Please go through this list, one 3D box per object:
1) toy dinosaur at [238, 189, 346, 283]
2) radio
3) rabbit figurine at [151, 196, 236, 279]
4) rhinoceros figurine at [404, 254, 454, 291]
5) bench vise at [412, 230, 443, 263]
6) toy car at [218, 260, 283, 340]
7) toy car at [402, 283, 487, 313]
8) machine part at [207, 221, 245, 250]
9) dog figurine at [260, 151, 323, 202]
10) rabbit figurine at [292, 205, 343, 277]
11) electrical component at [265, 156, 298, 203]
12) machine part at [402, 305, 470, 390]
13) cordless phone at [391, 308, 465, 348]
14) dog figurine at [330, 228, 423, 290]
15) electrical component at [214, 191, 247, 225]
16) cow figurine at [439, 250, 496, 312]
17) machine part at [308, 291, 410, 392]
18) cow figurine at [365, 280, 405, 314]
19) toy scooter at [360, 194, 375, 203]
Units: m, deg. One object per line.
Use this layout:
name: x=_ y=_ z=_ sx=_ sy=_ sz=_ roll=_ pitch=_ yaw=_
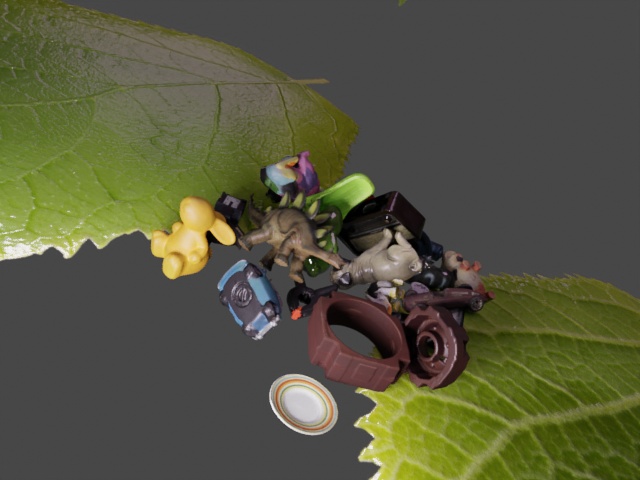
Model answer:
toy dinosaur: x=-0.085 y=-0.025 z=1.273 sx=0.472 sy=0.198 sz=0.105 roll=23 pitch=-26 yaw=48
radio: x=0.149 y=-0.039 z=1.416 sx=0.131 sy=0.230 sz=0.073 roll=43 pitch=51 yaw=-26
rabbit figurine: x=-0.264 y=-0.014 z=1.147 sx=0.162 sy=0.173 sz=0.122 roll=-1 pitch=35 yaw=-32
rhinoceros figurine: x=0.280 y=0.092 z=1.455 sx=0.190 sy=0.112 sz=0.073 roll=21 pitch=31 yaw=-24
bench vise: x=0.232 y=0.006 z=1.550 sx=0.224 sy=0.128 sz=0.240 roll=36 pitch=27 yaw=22
toy car: x=-0.127 y=0.122 z=1.109 sx=0.162 sy=0.109 sz=0.103 roll=52 pitch=20 yaw=24
toy car: x=0.299 y=0.142 z=1.297 sx=0.202 sy=0.053 sz=0.089 roll=-7 pitch=18 yaw=-2
machine part: x=-0.228 y=-0.012 z=1.297 sx=0.084 sy=0.039 sz=0.139 roll=51 pitch=25 yaw=23
dog figurine: x=-0.052 y=-0.122 z=1.456 sx=0.191 sy=0.109 sz=0.219 roll=-35 pitch=105 yaw=-47
rabbit figurine: x=-0.003 y=-0.004 z=1.329 sx=0.121 sy=0.170 sz=0.159 roll=20 pitch=29 yaw=-9
electrical component: x=-0.089 y=-0.181 z=1.580 sx=0.058 sy=0.134 sz=0.115 roll=41 pitch=32 yaw=29
machine part: x=0.240 y=0.228 z=1.152 sx=0.056 sy=0.179 sz=0.179 roll=6 pitch=35 yaw=-35
cordless phone: x=0.256 y=0.196 z=1.317 sx=0.184 sy=0.088 sz=0.146 roll=13 pitch=27 yaw=13
dog figurine: x=0.132 y=0.075 z=1.294 sx=0.121 sy=0.190 sz=0.172 roll=61 pitch=-13 yaw=-16
electrical component: x=-0.236 y=-0.073 z=1.382 sx=0.075 sy=0.047 sz=0.119 roll=20 pitch=30 yaw=-9
cow figurine: x=0.401 y=0.113 z=1.524 sx=0.085 sy=0.127 sz=0.195 roll=5 pitch=50 yaw=-31
machine part: x=0.078 y=0.213 z=1.135 sx=0.201 sy=0.087 sz=0.202 roll=17 pitch=32 yaw=-15
cow figurine: x=0.148 y=0.140 z=1.312 sx=0.098 sy=0.068 sz=0.167 roll=3 pitch=20 yaw=22
toy scooter: x=0.112 y=-0.087 z=1.524 sx=0.184 sy=0.135 sz=0.075 roll=-4 pitch=27 yaw=37
